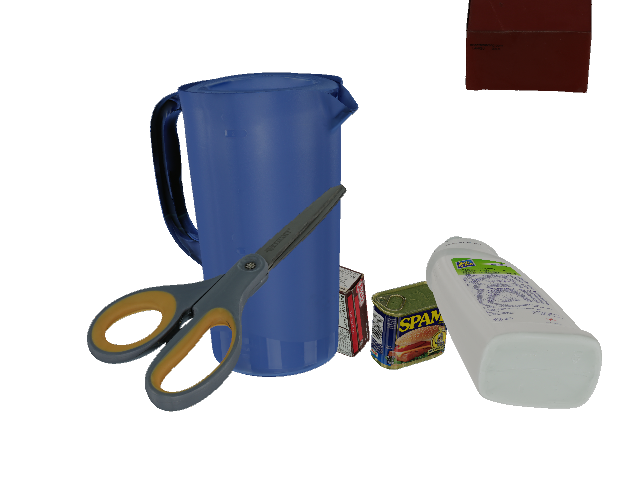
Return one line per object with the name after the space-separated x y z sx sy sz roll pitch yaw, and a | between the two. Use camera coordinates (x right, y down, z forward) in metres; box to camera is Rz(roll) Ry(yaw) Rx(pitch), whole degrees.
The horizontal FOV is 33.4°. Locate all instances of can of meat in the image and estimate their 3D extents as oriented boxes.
0.113 0.107 1.340 0.101 0.084 0.058 -12 30 -27 | can of meat

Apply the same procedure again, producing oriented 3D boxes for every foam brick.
0.132 -0.130 0.679 0.078 0.051 0.053 4 -37 10 | foam brick

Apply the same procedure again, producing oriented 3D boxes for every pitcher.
-0.053 -0.017 0.889 0.144 0.243 0.149 -7 15 -19 | pitcher

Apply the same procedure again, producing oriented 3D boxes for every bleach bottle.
0.155 0.056 0.939 0.102 0.068 0.251 5 21 -8 | bleach bottle

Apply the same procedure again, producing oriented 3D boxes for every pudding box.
-0.007 0.061 1.089 0.114 0.090 0.039 17 44 28 | pudding box

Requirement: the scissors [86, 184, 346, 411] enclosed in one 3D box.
-0.061 0.020 0.625 0.096 0.016 0.201 11 42 17 | scissors
